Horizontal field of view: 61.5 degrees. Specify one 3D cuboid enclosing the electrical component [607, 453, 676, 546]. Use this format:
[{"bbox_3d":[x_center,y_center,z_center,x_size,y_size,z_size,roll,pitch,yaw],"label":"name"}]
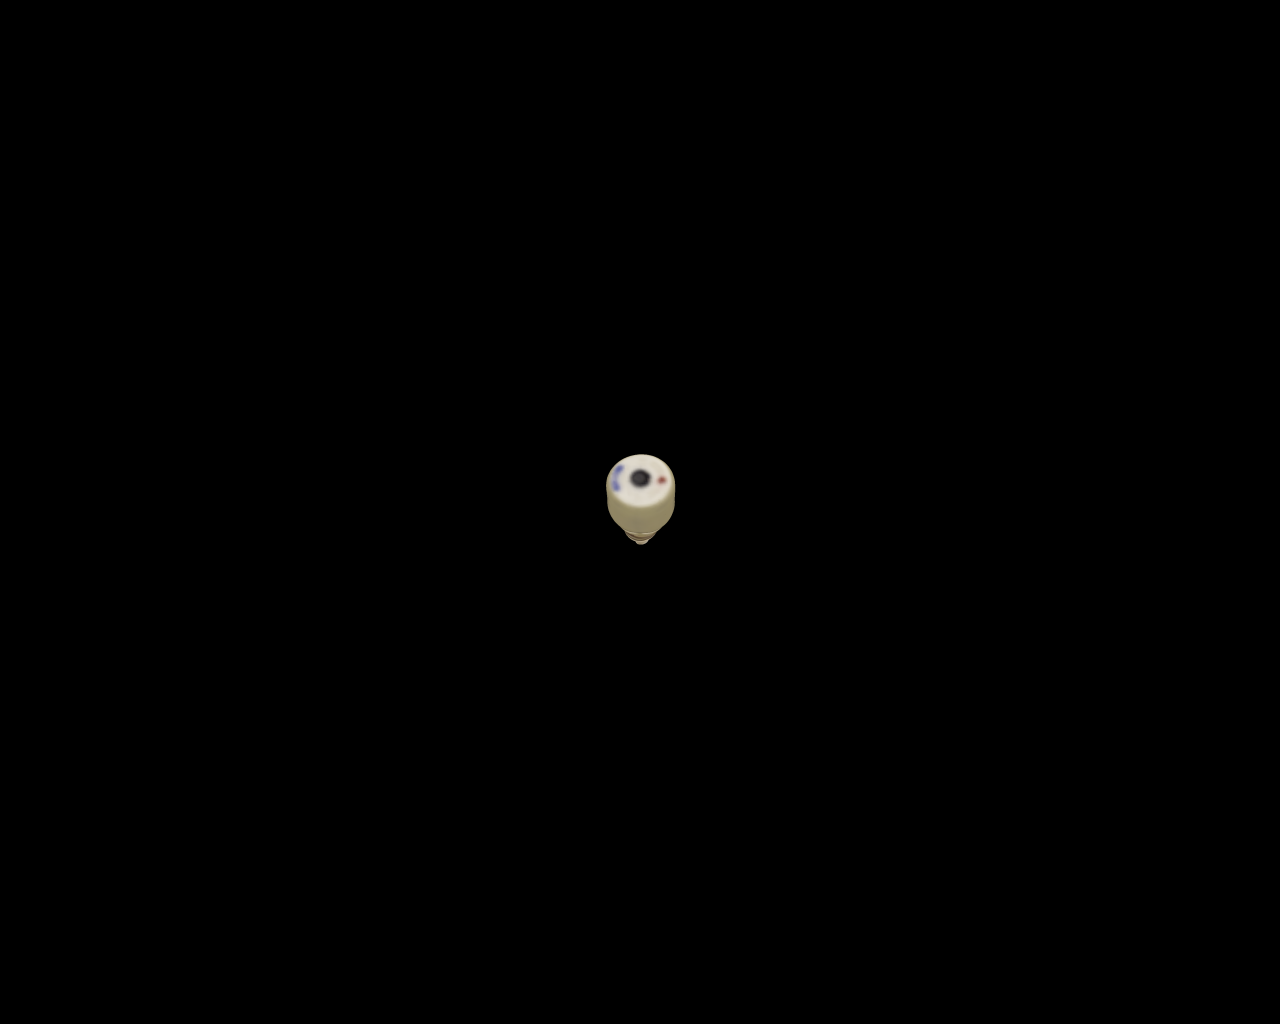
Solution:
[{"bbox_3d":[0.001,-0.003,0.650,0.040,0.040,0.078,0,-30,0],"label":"electrical component"}]
